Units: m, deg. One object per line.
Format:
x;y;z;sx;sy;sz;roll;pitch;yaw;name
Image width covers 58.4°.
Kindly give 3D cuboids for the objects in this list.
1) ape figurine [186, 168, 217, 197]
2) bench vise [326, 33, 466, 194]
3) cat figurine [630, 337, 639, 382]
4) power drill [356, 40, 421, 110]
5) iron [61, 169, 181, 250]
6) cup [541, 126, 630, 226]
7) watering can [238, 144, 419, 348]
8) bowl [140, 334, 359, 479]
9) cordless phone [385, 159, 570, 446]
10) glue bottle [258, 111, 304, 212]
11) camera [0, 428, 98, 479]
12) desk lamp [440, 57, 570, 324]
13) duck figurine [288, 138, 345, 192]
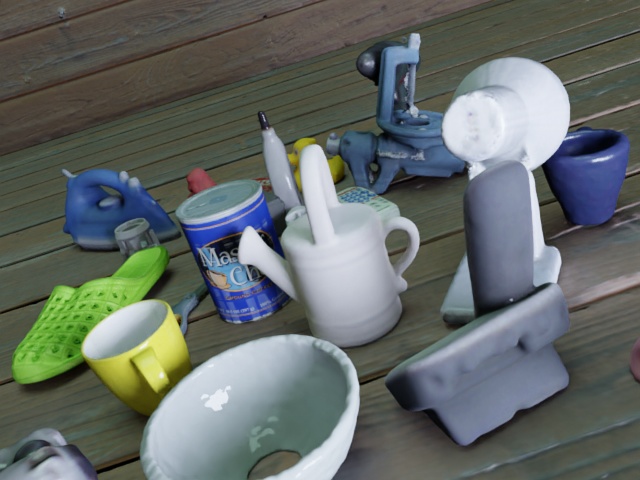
-0.206;-0.083;1.011;0.076;0.092;0.077;-21;25;-8;ape figurine
0.106;-0.181;0.857;0.207;0.220;0.121;-18;25;-1;bench vise
0.256;0.064;0.366;0.067;0.118;0.127;-17;25;0;cat figurine
0.131;-0.239;0.975;0.075;0.209;0.230;-5;27;25;power drill
-0.363;-0.068;1.021;0.257;0.142;0.119;0;30;34;iron
0.301;-0.072;0.651;0.091;0.095;0.118;-4;28;26;cup
0.005;0.003;0.567;0.173;0.194;0.100;-21;25;-8;watering can
-0.043;0.150;0.434;0.167;0.075;0.167;-14;25;7;bowl
0.109;0.042;0.428;0.148;0.185;0.093;-27;26;-19;cordless phone
-0.065;-0.119;0.895;0.037;0.173;0.078;-15;25;5;glue bottle
-0.217;0.209;0.393;0.137;0.101;0.142;-35;30;-33;camera
0.177;-0.058;0.558;0.117;0.214;0.203;-2;29;30;desk lamp
-0.013;-0.139;1.008;0.104;0.086;0.077;-12;25;11;duck figurine
